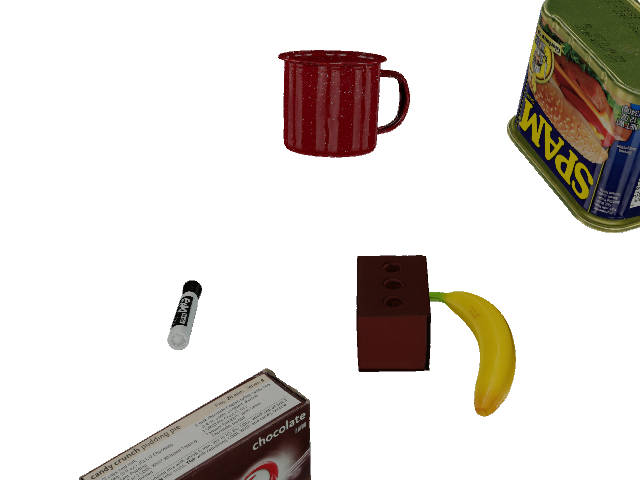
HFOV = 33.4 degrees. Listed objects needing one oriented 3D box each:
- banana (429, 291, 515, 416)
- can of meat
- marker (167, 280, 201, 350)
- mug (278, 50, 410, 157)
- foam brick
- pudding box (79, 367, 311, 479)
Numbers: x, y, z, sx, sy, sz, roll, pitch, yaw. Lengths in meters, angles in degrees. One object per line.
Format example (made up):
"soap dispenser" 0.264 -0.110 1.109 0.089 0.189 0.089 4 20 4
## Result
"banana" 0.172 0.111 1.136 0.069 0.037 0.198 -24 34 4
"can of meat" 0.145 -0.069 0.545 0.057 0.084 0.102 -14 47 -18
"marker" -0.126 0.067 1.000 0.020 0.020 0.121 0 21 0
"mug" 0.021 -0.119 0.924 0.117 0.081 0.093 -3 17 -16
"foam brick" 0.052 0.052 0.772 0.053 0.051 0.078 -1 32 3
"pudding box" -0.056 0.126 0.518 0.113 0.090 0.039 -30 46 -33
